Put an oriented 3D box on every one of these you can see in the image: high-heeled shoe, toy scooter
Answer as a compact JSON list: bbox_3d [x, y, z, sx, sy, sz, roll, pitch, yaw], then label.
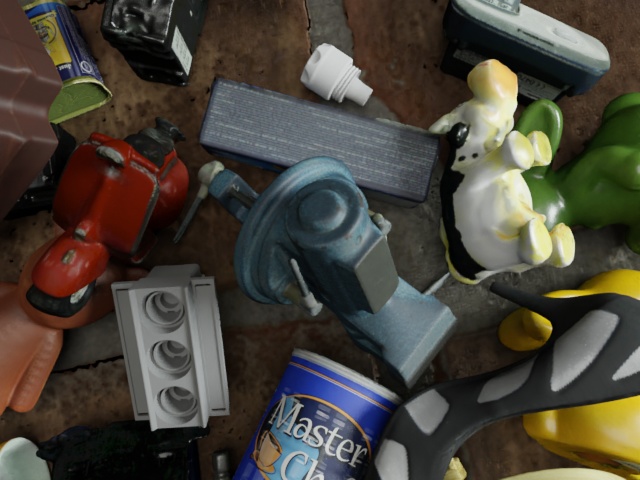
[{"bbox_3d":[0.135,0.137,0.368,0.145,0.086,0.248,29,84,34],"label":"high-heeled shoe"},{"bbox_3d":[-0.145,-0.038,0.399,0.075,0.184,0.135,28,127,-7],"label":"toy scooter"}]

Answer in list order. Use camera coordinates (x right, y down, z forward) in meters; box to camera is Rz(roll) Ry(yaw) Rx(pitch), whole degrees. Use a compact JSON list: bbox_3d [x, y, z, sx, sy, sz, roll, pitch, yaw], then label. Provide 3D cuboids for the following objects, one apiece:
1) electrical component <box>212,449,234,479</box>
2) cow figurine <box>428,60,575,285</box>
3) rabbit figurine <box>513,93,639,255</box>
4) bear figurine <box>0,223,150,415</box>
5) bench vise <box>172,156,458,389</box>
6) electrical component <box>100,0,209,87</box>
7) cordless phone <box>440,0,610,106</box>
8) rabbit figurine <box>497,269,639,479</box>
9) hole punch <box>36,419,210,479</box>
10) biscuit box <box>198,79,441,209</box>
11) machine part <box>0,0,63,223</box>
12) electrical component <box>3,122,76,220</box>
[{"bbox_3d":[-0.063,0.224,0.463,0.063,0.021,0.094,-6,88,-24],"label":"electrical component"},{"bbox_3d":[0.131,-0.052,0.430,0.068,0.098,0.167,0,76,-43],"label":"cow figurine"},{"bbox_3d":[0.217,-0.044,0.455,0.170,0.121,0.159,-26,84,12],"label":"rabbit figurine"},{"bbox_3d":[-0.241,0.069,0.429,0.196,0.132,0.120,-37,98,2],"label":"bear figurine"},{"bbox_3d":[-0.007,0.007,0.432,0.241,0.223,0.129,33,85,31],"label":"bench vise"},{"bbox_3d":[-0.133,-0.211,0.453,0.058,0.115,0.134,11,86,-5],"label":"electrical component"},{"bbox_3d":[0.198,-0.225,0.481,0.147,0.088,0.184,23,82,0],"label":"cordless phone"},{"bbox_3d":[0.239,0.101,0.460,0.162,0.121,0.173,21,72,9],"label":"rabbit figurine"},{"bbox_3d":[-0.156,0.216,0.449,0.142,0.092,0.116,-7,54,-1],"label":"hole punch"},{"bbox_3d":[-0.002,-0.084,0.476,0.203,0.059,0.062,15,87,-1],"label":"biscuit box"},{"bbox_3d":[-0.307,-0.107,0.409,0.201,0.087,0.201,-40,74,20],"label":"machine part"},{"bbox_3d":[-0.278,-0.057,0.474,0.119,0.048,0.074,-5,86,-3],"label":"electrical component"}]
